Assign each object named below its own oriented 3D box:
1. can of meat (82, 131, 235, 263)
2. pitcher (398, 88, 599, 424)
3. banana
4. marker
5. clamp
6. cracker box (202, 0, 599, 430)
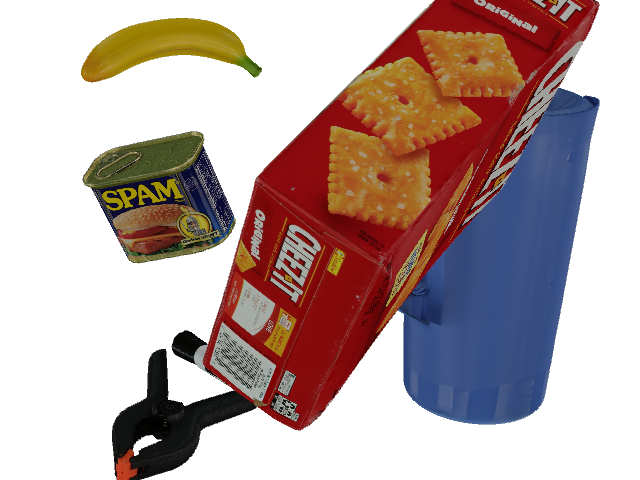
[{"bbox_3d":[-0.129,-0.033,0.874,0.102,0.084,0.057,-9,34,19],"label":"can of meat"},{"bbox_3d":[0.112,0.007,0.771,0.149,0.243,0.145,5,20,8],"label":"pitcher"},{"bbox_3d":[-0.154,-0.194,1.074,0.197,0.070,0.037,-9,-38,-32],"label":"banana"},{"bbox_3d":[-0.057,0.085,0.690,0.020,0.020,0.121,0,16,-45],"label":"marker"},{"bbox_3d":[-0.148,0.161,1.001,0.120,0.039,0.171,19,30,26],"label":"clamp"},{"bbox_3d":[0.040,-0.026,0.534,0.072,0.213,0.164,36,-36,11],"label":"cracker box"}]
